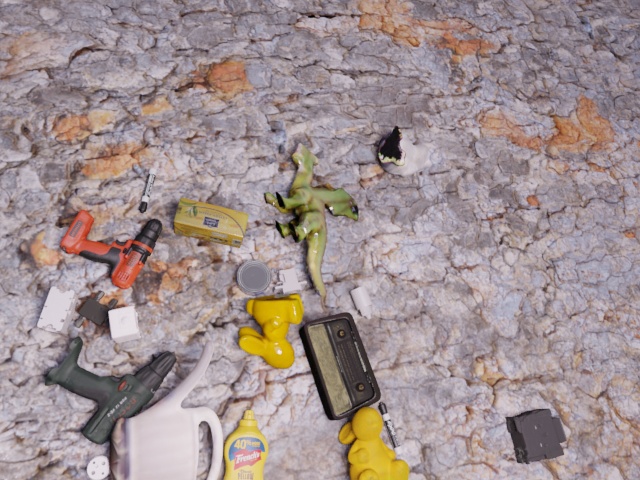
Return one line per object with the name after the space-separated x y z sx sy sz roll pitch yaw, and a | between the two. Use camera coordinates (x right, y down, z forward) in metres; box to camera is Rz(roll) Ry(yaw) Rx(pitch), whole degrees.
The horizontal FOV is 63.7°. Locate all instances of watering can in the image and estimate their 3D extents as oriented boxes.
-0.313 0.388 1.060 0.224 0.104 0.348 0 88 -22 | watering can

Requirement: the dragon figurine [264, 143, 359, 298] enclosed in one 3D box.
0.004 -0.068 1.351 0.245 0.120 0.414 -19 76 -29 | dragon figurine

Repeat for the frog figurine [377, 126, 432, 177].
0.245 -0.248 1.496 0.159 0.121 0.140 9 53 -50 | frog figurine
